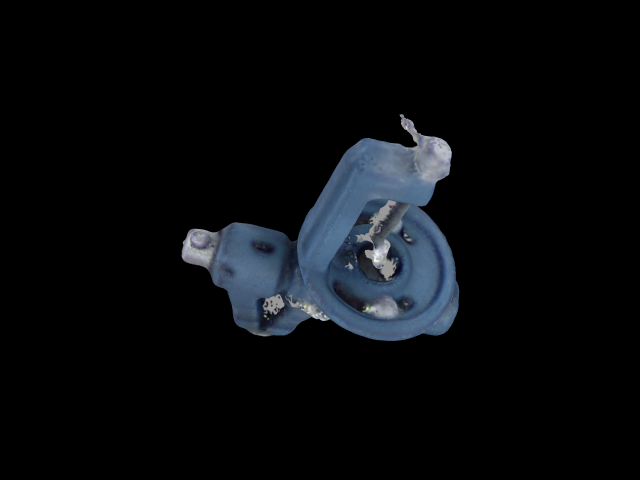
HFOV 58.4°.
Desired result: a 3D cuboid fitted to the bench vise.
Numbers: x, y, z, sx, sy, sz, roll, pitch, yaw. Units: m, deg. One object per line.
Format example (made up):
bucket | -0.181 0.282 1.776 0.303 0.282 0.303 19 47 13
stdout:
bench vise | 0.006 0.012 0.394 0.207 0.220 0.121 -10 59 -6
